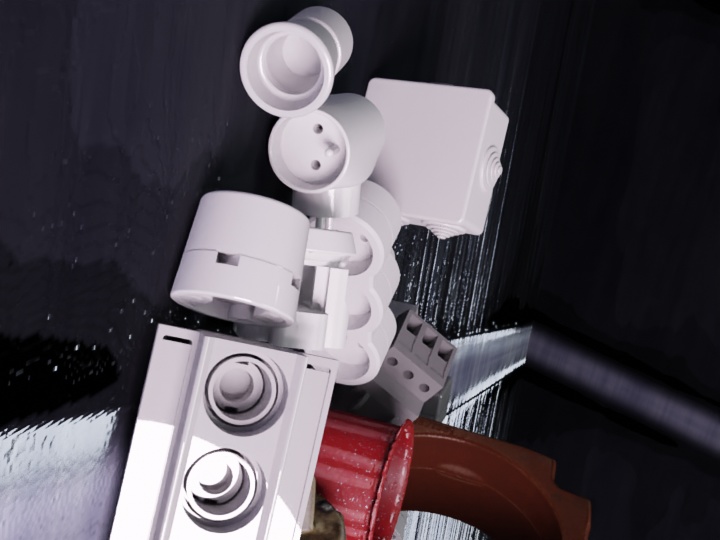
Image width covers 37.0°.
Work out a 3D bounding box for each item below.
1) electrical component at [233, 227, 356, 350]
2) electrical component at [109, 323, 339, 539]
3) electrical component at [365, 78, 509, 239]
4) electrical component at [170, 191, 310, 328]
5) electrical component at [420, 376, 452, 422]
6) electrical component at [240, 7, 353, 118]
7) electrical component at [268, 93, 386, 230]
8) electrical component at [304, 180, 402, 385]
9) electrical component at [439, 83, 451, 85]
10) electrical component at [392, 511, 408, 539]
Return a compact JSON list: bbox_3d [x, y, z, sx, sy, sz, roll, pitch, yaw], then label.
[{"bbox_3d":[-0.033,0.006,0.539,0.078,0.058,0.057,-162,-101,-78],"label":"electrical component"},{"bbox_3d":[-0.063,0.089,0.468,0.063,0.079,0.121,-171,-86,-74],"label":"electrical component"},{"bbox_3d":[0.044,-0.073,0.708,0.048,0.100,0.099,24,78,-63],"label":"electrical component"},{"bbox_3d":[-0.051,-0.005,0.474,0.055,0.055,0.047,58,42,-71],"label":"electrical component"},{"bbox_3d":[0.038,0.126,0.922,0.047,0.066,0.076,-40,141,-68],"label":"electrical component"},{"bbox_3d":[-0.027,-0.103,0.514,0.065,0.044,0.044,-62,160,-62],"label":"electrical component"},{"bbox_3d":[-0.017,-0.052,0.579,0.077,0.043,0.079,-44,141,-69],"label":"electrical component"},{"bbox_3d":[0.000,0.000,0.686,0.073,0.052,0.138,-62,160,-48],"label":"electrical component"},{"bbox_3d":[0.053,-0.120,0.828,0.040,0.040,0.046,-39,134,-69],"label":"electrical component"},{"bbox_3d":[0.015,0.211,0.932,0.055,0.055,0.047,89,15,-44],"label":"electrical component"}]
